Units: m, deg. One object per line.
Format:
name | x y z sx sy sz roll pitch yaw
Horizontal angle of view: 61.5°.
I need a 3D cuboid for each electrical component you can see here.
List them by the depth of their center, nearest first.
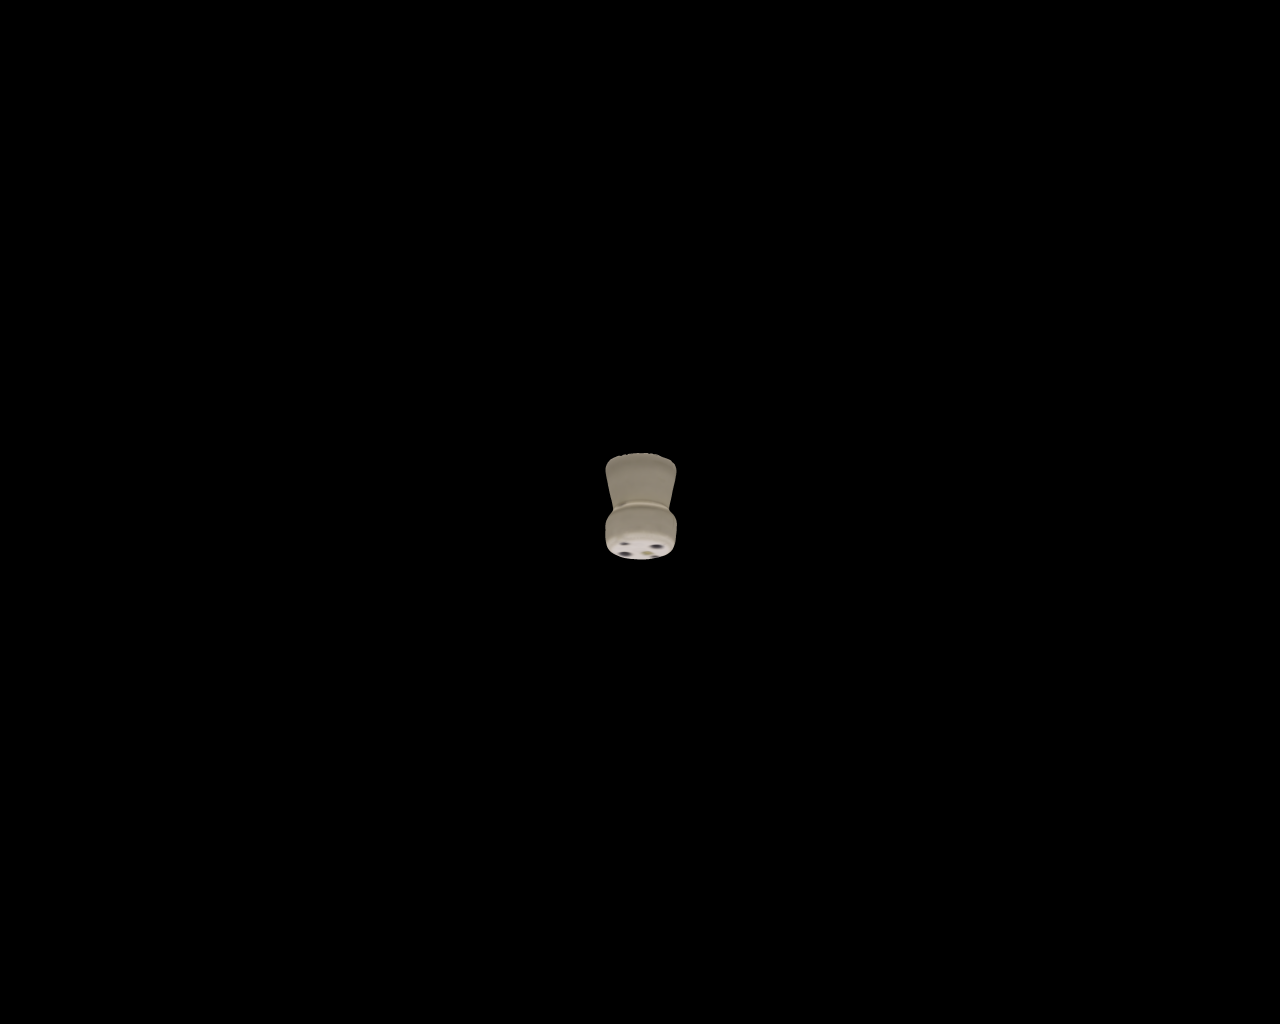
electrical component | 0.001 -0.003 0.650 0.045 0.055 0.044 0 -22 0
